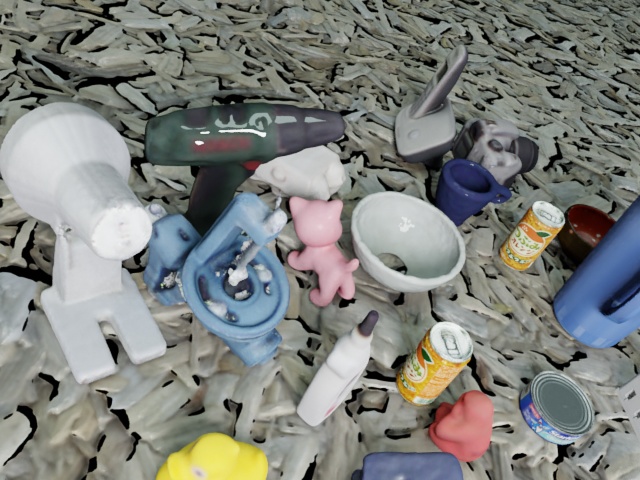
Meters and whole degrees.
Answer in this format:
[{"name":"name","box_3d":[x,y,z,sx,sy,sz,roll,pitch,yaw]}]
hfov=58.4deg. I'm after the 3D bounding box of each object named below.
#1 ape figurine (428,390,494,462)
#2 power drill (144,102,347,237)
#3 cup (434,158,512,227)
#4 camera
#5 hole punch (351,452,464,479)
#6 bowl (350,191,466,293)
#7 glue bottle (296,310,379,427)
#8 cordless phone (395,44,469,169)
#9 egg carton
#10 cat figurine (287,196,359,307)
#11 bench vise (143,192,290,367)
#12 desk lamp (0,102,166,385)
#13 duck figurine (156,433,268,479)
[{"name":"ape figurine","box_3d":[0.163,0.198,0.634,0.078,0.092,0.076,-8,53,-27]},{"name":"power drill","box_3d":[-0.100,-0.083,0.709,0.230,0.208,0.075,0,49,-21]},{"name":"cup","box_3d":[0.230,-0.063,0.900,0.118,0.095,0.091,14,45,-8]},{"name":"camera","box_3d":[0.326,-0.153,1.016,0.137,0.101,0.143,5,48,-17]},{"name":"hole punch","box_3d":[0.081,0.260,0.545,0.101,0.091,0.108,13,46,-9]},{"name":"bowl","box_3d":[0.112,0.014,0.796,0.168,0.074,0.167,11,46,-12]},{"name":"glue bottle","box_3d":[0.026,0.126,0.590,0.037,0.173,0.078,37,47,14]},{"name":"cordless phone","box_3d":[0.200,-0.230,0.978,0.094,0.185,0.147,11,46,-11]},{"name":"egg carton","box_3d":[-0.040,-0.108,0.853,0.150,0.069,0.107,33,46,10]},{"name":"cat figurine","box_3d":[0.007,0.003,0.736,0.067,0.117,0.127,-18,57,-33]},{"name":"bench vise","box_3d":[-0.116,0.020,0.599,0.207,0.219,0.121,26,45,3]},{"name":"desk lamp","box_3d":[-0.229,-0.002,0.580,0.118,0.213,0.203,-19,58,-34]},{"name":"duck figurine","box_3d":[-0.096,0.208,0.528,0.105,0.086,0.077,-2,50,-23]}]
